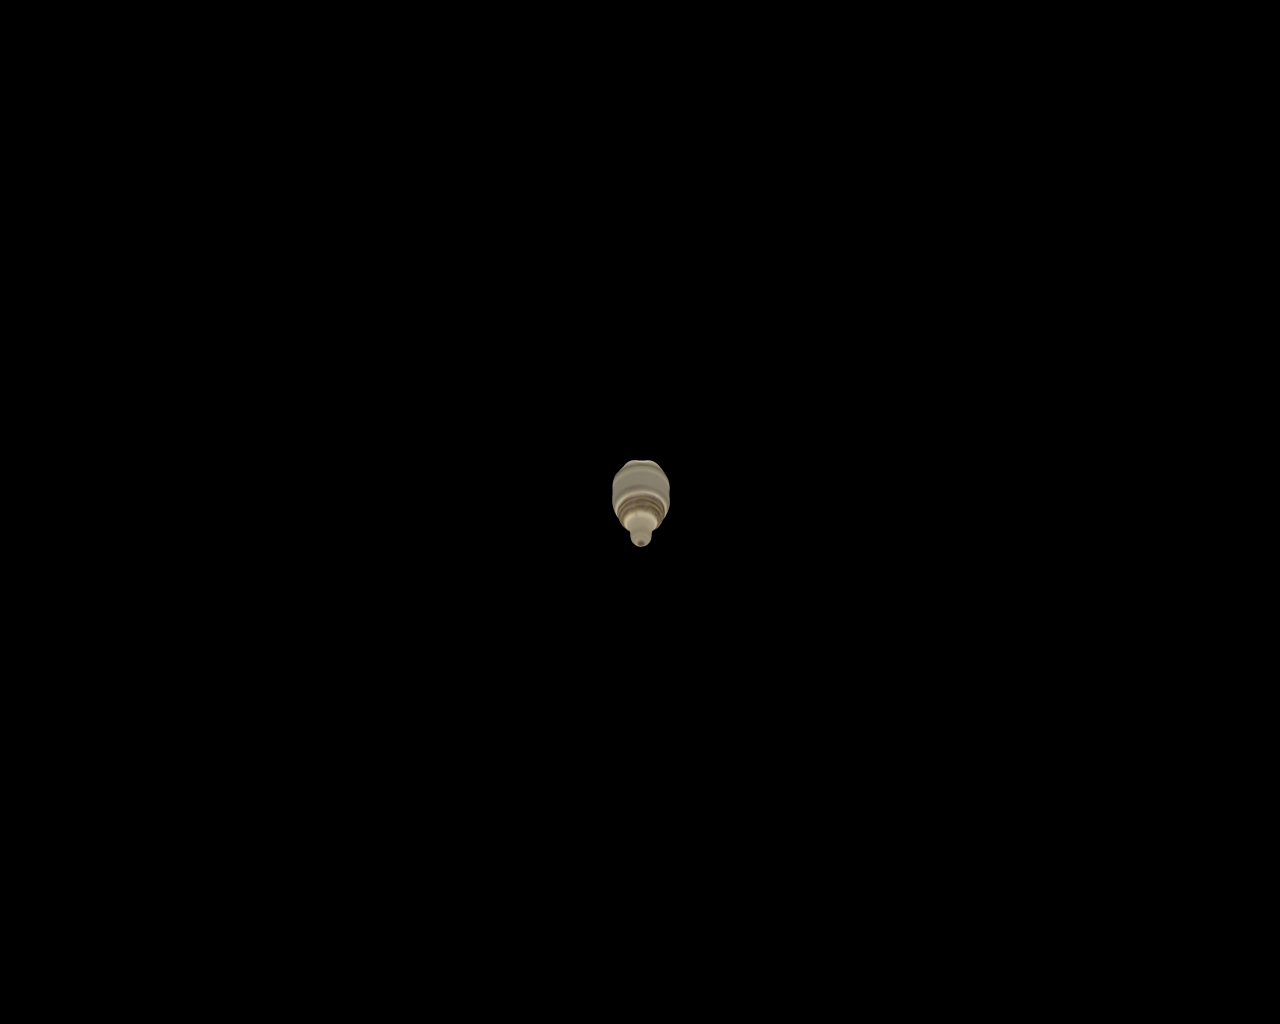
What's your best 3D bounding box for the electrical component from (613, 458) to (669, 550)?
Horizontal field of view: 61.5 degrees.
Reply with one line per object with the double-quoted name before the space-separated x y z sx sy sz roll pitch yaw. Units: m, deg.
"electrical component" 0.001 -0.003 0.650 0.035 0.035 0.061 0 44 0
